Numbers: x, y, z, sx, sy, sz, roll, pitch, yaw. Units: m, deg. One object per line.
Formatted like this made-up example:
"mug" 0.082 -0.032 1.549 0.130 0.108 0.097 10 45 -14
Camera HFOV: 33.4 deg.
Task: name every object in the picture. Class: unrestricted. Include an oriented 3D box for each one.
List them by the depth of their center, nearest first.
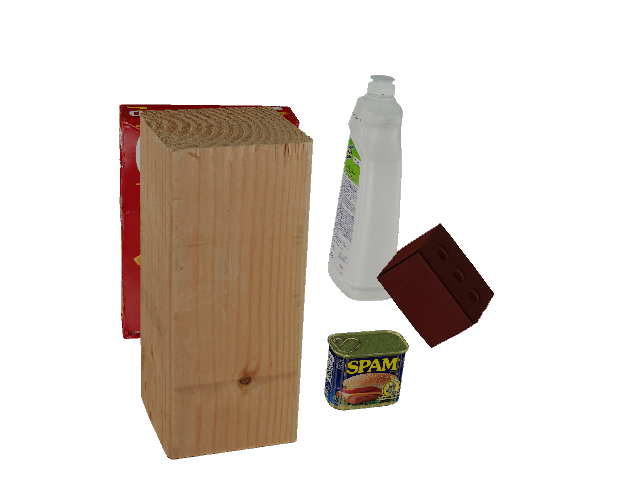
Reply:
"wood block" -0.065 0.025 0.689 0.090 0.206 0.090 -4 22 -20
"foam brick" 0.095 0.038 0.878 0.051 0.078 0.052 -34 7 36
"cracker box" -0.107 -0.017 1.010 0.164 0.214 0.072 -1 19 -12
"bleach bottle" 0.060 -0.063 1.235 0.068 0.251 0.103 -2 23 -20
"can of meat" 0.057 0.167 1.373 0.102 0.084 0.057 -2 25 -18
